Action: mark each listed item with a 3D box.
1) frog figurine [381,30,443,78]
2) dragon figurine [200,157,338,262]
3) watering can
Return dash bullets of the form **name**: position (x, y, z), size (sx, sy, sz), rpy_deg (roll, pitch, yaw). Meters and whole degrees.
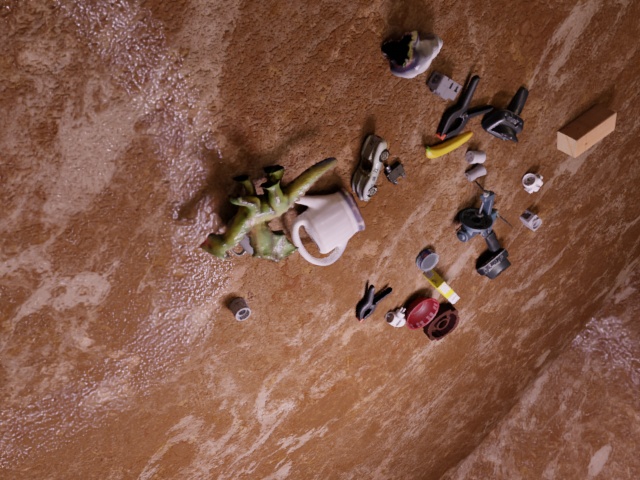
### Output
- **frog figurine**: position (0.261, -0.488, 1.367), size (0.160, 0.124, 0.135), rpy_deg (-6, 158, -43)
- **dragon figurine**: position (-0.119, -0.060, 1.361), size (0.412, 0.124, 0.238), rpy_deg (-18, 117, -18)
- **watering can**: position (0.005, -0.075, 1.499), size (0.225, 0.105, 0.340), rpy_deg (-33, 125, -10)
